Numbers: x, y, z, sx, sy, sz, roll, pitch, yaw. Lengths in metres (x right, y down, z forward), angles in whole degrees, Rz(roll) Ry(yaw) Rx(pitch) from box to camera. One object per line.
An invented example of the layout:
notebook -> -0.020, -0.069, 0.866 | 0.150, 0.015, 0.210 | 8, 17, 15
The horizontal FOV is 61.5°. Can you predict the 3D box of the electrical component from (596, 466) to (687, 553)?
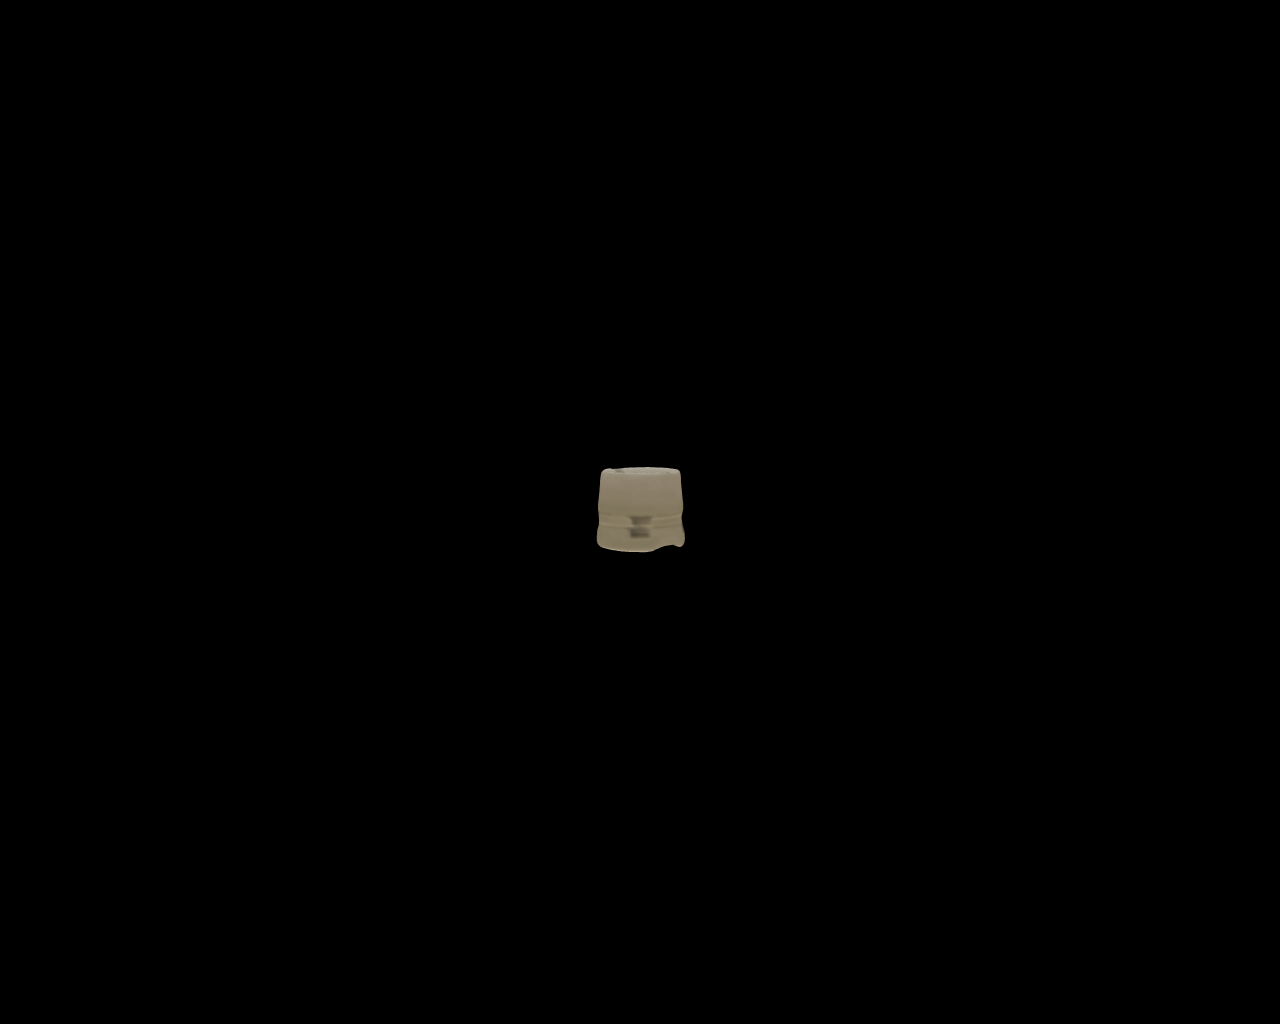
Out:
electrical component -> 0.001, -0.003, 0.650 | 0.055, 0.047, 0.055 | 0, 7, 0
